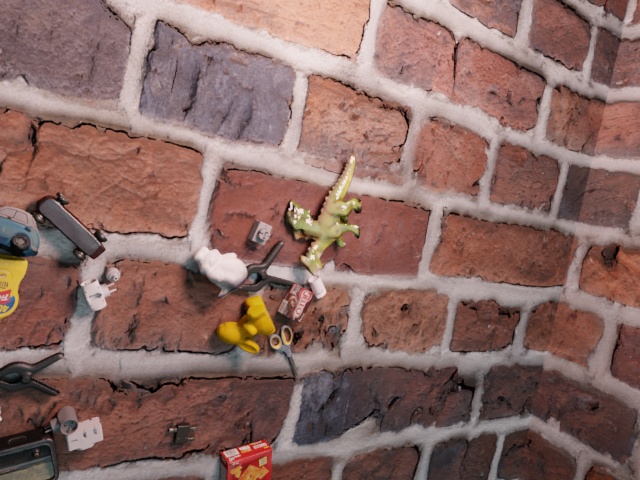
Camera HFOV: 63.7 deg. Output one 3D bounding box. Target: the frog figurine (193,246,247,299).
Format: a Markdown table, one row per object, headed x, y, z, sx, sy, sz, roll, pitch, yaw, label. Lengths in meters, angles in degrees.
| x | y | z | sx | sy | sz | roll | pitch | yaw | label |
| --- | --- | --- | --- | --- | --- | --- | --- | --- | --- |
| -0.295 | 0.078 | 1.542 | 0.158 | 0.122 | 0.140 | 63 | 34 | -16 | frog figurine |

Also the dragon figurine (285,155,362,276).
| x | y | z | sx | sy | sz | roll | pitch | yaw | label |
| --- | --- | --- | --- | --- | --- | --- | --- | --- | --- |
| 0.005 | -0.086 | 1.717 | 0.243 | 0.122 | 0.410 | 1 | 90 | -24 | dragon figurine |
